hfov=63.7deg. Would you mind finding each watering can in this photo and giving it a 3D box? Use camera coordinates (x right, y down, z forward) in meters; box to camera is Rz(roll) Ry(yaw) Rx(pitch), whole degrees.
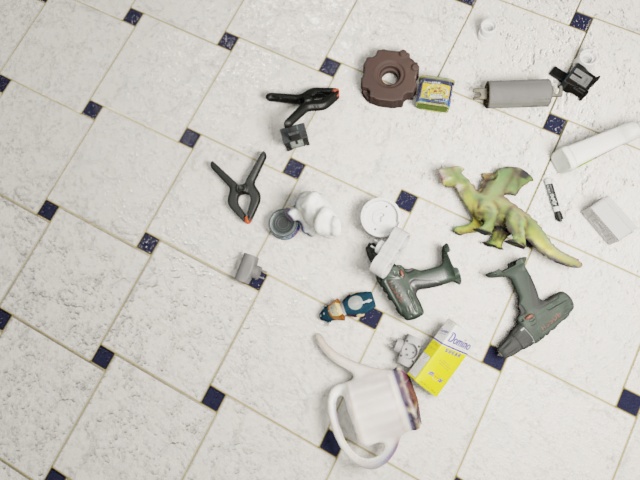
[{"bbox_3d":[0.120,0.377,1.292,0.224,0.102,0.353,-17,67,1],"label":"watering can"}]

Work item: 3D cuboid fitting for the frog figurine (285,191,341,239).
[{"bbox_3d":[0.004,-0.069,1.367,0.124,0.159,0.135,-40,113,-32],"label":"frog figurine"}]

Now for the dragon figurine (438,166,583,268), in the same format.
[{"bbox_3d":[0.501,-0.092,1.362,0.411,0.120,0.246,20,73,8],"label":"dragon figurine"}]
